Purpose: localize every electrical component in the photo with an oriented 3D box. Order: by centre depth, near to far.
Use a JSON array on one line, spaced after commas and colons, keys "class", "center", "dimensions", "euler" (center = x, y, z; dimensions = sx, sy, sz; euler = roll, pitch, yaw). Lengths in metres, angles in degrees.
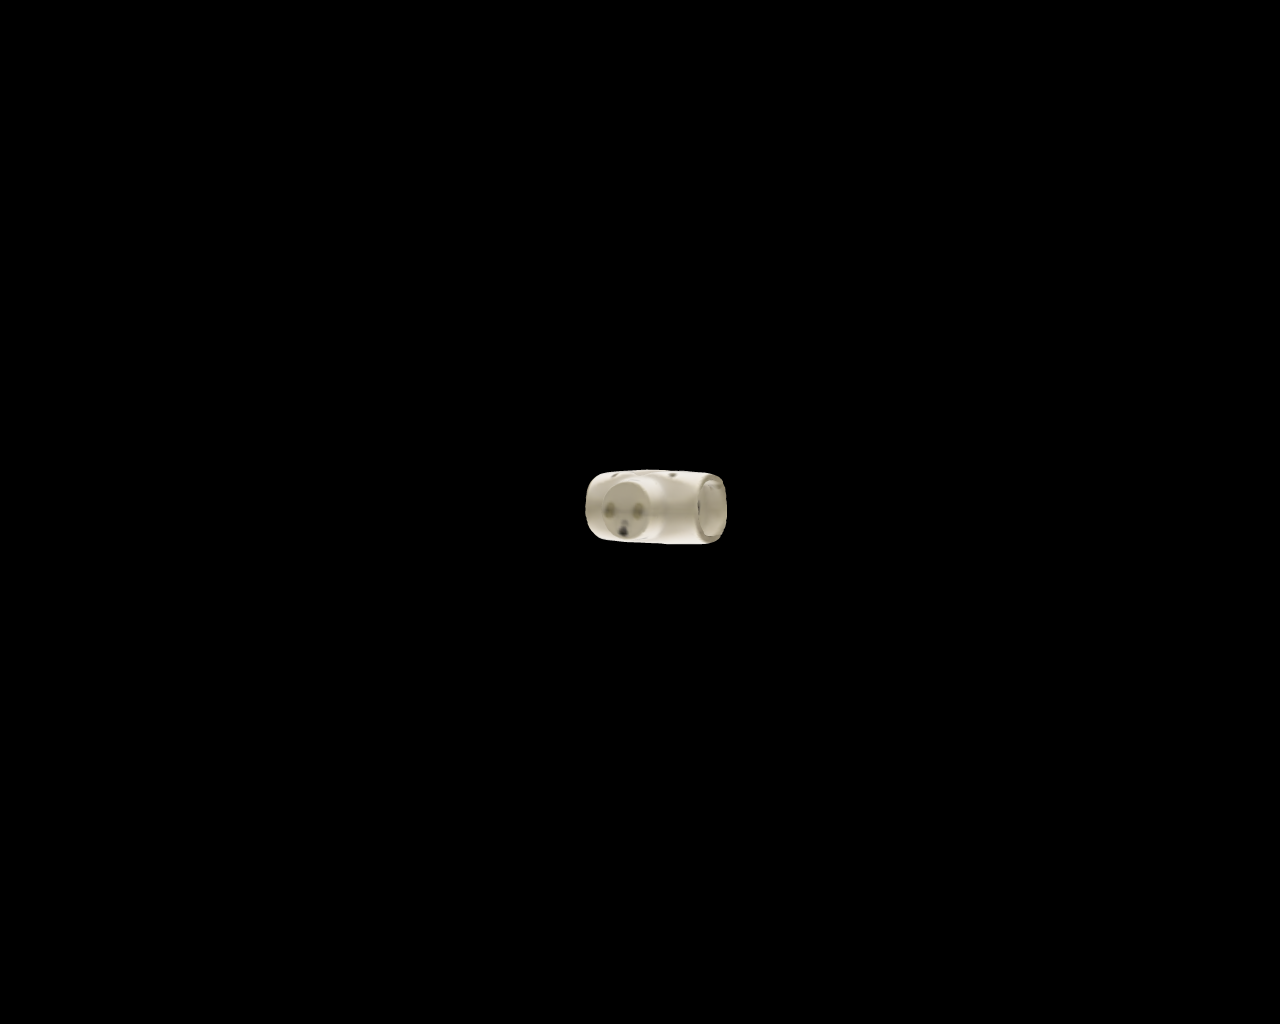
[{"class": "electrical component", "center": [0.001, -0.003, 0.650], "dimensions": [0.077, 0.043, 0.079], "euler": [2, 4, 31]}]
